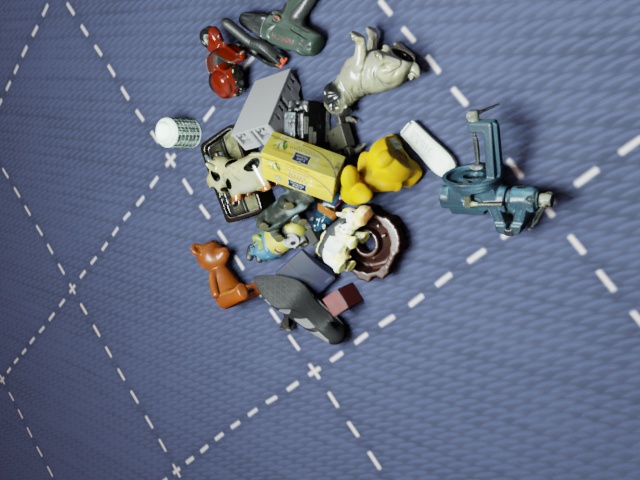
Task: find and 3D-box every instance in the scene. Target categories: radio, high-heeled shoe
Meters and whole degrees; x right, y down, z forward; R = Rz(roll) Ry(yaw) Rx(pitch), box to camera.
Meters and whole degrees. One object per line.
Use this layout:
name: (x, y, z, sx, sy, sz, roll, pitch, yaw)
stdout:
radio: (-0.211, -0.165, 1.371, 0.131, 0.073, 0.229, -20, 88, 32)
high-heeled shoe: (-0.046, 0.167, 1.301, 0.249, 0.145, 0.086, 31, 72, 19)

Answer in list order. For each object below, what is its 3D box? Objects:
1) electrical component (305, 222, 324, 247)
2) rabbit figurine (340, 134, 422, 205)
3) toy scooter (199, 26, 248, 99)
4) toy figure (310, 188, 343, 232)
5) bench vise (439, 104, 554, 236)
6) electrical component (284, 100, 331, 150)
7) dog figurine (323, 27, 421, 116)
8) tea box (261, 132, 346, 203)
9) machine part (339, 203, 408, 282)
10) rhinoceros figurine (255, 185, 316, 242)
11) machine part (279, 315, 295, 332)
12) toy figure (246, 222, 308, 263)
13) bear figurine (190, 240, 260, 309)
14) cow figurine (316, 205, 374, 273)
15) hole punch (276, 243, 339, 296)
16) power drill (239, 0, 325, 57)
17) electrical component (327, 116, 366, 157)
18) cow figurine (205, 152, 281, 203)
electrical component: (-0.003, -0.004, 1.281, 0.021, 0.063, 0.094, -45, 58, 24)
rabbit figurine: (0.110, -0.126, 1.140, 0.173, 0.162, 0.122, -35, 92, 35)
toy scooter: (-0.219, -0.418, 1.295, 0.135, 0.075, 0.183, 24, 142, 32)
toy figure: (0.027, -0.088, 1.246, 0.058, 0.064, 0.154, 16, 110, -15)
bench vise: (0.323, -0.128, 1.015, 0.224, 0.129, 0.240, 15, 126, 47)
electrical component: (-0.030, -0.256, 1.209, 0.058, 0.134, 0.114, 6, 100, 30)
dog figurine: (0.105, -0.328, 1.146, 0.172, 0.121, 0.190, 43, 132, 21)
tea box: (-0.037, -0.156, 1.159, 0.170, 0.068, 0.098, 19, 152, 9)
machine part: (0.111, 0.004, 1.219, 0.180, 0.056, 0.179, 7, 104, 31)
rhinoceros figurine: (-0.068, -0.081, 1.248, 0.190, 0.112, 0.073, -41, 121, 16)
machine part: (-0.084, 0.163, 1.363, 0.039, 0.084, 0.138, 2, 111, 6)
toy figure: (-0.110, -0.003, 1.338, 0.180, 0.082, 0.089, -24, 88, 35)
bear figurine: (-0.246, 0.077, 1.418, 0.132, 0.120, 0.196, -26, 80, 29)
cow figurine: (0.053, -0.016, 1.181, 0.098, 0.068, 0.167, 38, 118, 29)
hole punch: (-0.030, 0.078, 1.302, 0.142, 0.092, 0.116, -42, 81, 27)
power drill: (-0.070, -0.536, 1.213, 0.232, 0.086, 0.207, 38, 112, 18)
electrical component: (0.059, -0.230, 1.215, 0.078, 0.045, 0.102, -27, 81, 60)
cow figurine: (-0.195, -0.159, 1.272, 0.195, 0.085, 0.127, -12, 99, 35)
